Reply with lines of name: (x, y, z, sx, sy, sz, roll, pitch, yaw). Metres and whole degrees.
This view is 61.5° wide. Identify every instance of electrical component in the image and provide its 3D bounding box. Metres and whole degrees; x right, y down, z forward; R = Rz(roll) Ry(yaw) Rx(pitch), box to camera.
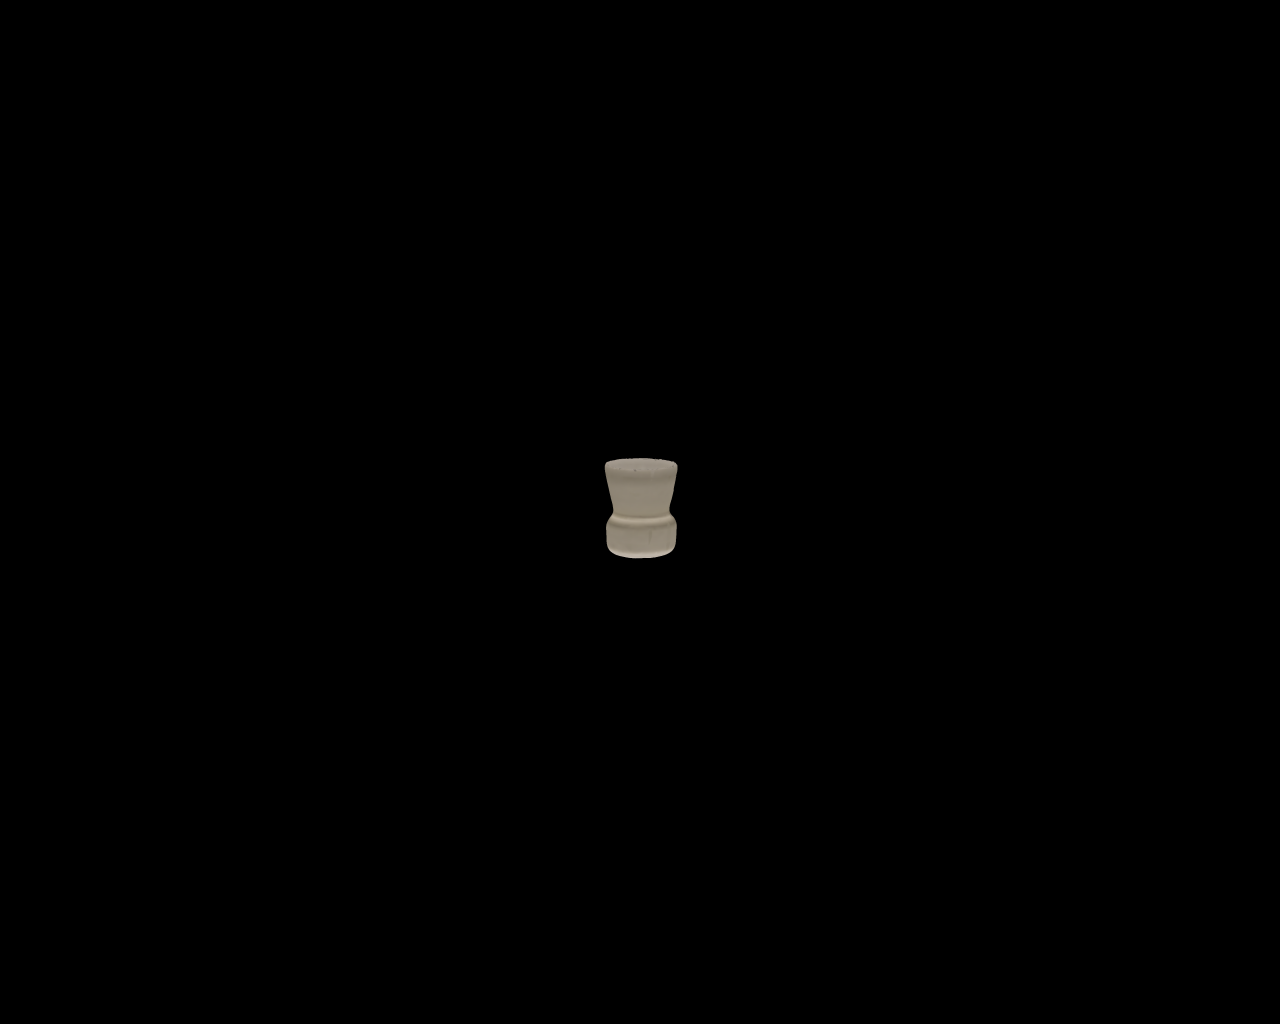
electrical component: (0.001, -0.003, 0.650, 0.045, 0.055, 0.045, 0, 11, 0)
